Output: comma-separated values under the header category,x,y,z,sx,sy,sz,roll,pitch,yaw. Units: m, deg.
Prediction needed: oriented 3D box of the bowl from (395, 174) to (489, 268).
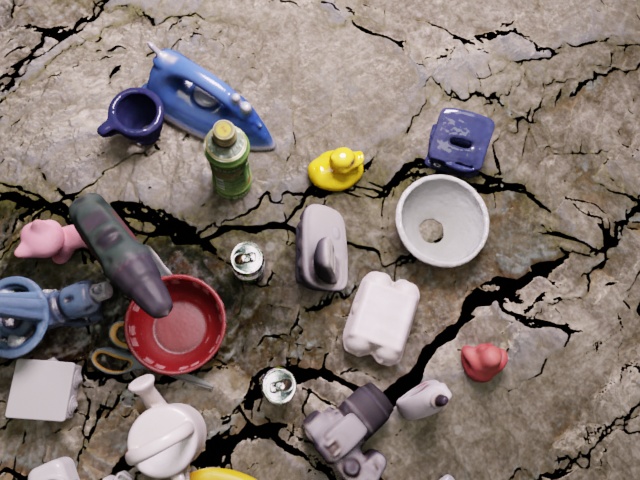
category,x,y,z,sx,sy,sz,roll,pitch,yaw
bowl,0.209,-0.027,1.017,0.167,0.074,0.167,1,75,-5

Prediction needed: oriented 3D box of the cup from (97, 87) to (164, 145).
category,x,y,z,sx,sy,sz,roll,pitch,yaw
cup,-0.323,-0.198,0.998,0.118,0.095,0.091,-32,80,-12

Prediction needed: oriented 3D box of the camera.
category,x,y,z,sx,sy,sz,roll,pitch,yaw
camera,0.062,0.304,0.902,0.137,0.101,0.143,-40,82,-14

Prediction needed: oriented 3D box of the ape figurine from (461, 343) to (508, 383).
category,x,y,z,sx,sy,sz,roll,pitch,yaw
ape figurine,0.277,0.199,0.955,0.078,0.092,0.076,26,74,2

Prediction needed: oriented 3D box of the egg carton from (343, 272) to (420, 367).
category,x,y,z,sx,sy,sz,roll,pitch,yaw
egg carton,0.103,0.131,0.967,0.107,0.069,0.150,19,74,0

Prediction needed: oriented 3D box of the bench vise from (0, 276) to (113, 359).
category,x,y,z,sx,sy,sz,roll,pitch,yaw
bench vise,-0.428,0.090,0.847,0.207,0.219,0.121,-35,81,-13

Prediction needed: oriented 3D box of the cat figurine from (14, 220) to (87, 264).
category,x,y,z,sx,sy,sz,roll,pitch,yaw
cat figurine,-0.420,-0.006,0.926,0.128,0.117,0.067,-16,77,-9

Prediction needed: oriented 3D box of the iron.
category,x,y,z,sx,sy,sz,roll,pitch,yaw
iron,-0.189,-0.251,1.001,0.258,0.141,0.119,29,75,2

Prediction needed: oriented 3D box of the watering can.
category,x,y,z,sx,sy,sz,roll,pitch,yaw
watering can,-0.230,0.284,0.829,0.173,0.194,0.101,44,76,7

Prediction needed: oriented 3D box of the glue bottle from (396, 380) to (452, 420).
category,x,y,z,sx,sy,sz,roll,pitch,yaw
glue bottle,0.171,0.248,0.890,0.078,0.173,0.037,-33,80,-13

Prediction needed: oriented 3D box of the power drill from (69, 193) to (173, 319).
category,x,y,z,sx,sy,sz,roll,pitch,yaw
power drill,-0.287,0.038,0.881,0.076,0.208,0.229,-39,82,-13

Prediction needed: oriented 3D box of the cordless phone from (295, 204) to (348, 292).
category,x,y,z,sx,sy,sz,roll,pitch,yaw
cordless phone,0.009,0.003,0.931,0.094,0.185,0.147,-3,76,-6

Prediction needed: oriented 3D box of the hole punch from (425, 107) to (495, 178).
category,x,y,z,sx,sy,sz,roll,pitch,yaw
hole punch,0.257,-0.177,1.052,0.108,0.091,0.101,14,74,-2

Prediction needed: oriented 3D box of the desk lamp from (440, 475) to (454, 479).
category,x,y,z,sx,sy,sz,roll,pitch,yaw
desk lamp,0.159,0.443,0.816,0.203,0.213,0.118,-32,80,-12

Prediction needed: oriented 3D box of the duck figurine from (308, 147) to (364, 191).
category,x,y,z,sx,sy,sz,roll,pitch,yaw
duck figurine,0.031,-0.135,1.021,0.104,0.086,0.077,-10,76,-8
